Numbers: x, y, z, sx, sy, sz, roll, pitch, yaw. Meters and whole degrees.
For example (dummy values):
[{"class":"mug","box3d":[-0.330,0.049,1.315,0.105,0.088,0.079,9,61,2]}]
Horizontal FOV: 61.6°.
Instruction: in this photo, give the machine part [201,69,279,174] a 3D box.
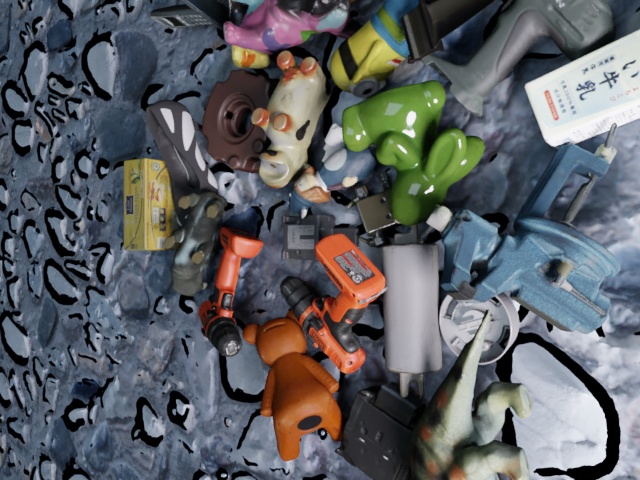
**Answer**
[{"class":"machine part","box3d":[-0.127,-0.203,0.918,0.180,0.056,0.179,-2,87,35]}]

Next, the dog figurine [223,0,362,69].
[{"class":"dog figurine","box3d":[-0.039,-0.339,0.838,0.219,0.191,0.108,-1,85,0]}]

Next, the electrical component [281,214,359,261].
[{"class":"electrical component","box3d":[-0.002,-0.003,0.833,0.119,0.047,0.074,5,93,36]}]

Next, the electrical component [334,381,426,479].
[{"class":"electrical component","box3d":[0.095,0.270,0.756,0.115,0.058,0.134,25,104,30]}]

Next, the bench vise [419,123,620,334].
[{"class":"bench vise","box3d":[0.246,-0.018,0.609,0.224,0.128,0.240,32,85,17]}]

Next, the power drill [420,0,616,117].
[{"class":"power drill","box3d":[0.226,-0.274,0.669,0.207,0.086,0.232,-40,67,20]}]

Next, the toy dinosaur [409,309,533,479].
[{"class":"toy dinosaur","box3d":[0.171,0.290,0.648,0.192,0.131,0.404,-14,85,30]}]

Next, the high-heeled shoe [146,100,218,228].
[{"class":"high-heeled shoe","box3d":[-0.257,-0.116,0.951,0.086,0.145,0.248,11,94,35]}]

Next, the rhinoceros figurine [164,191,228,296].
[{"class":"rhinoceros figurine","box3d":[-0.220,0.006,0.945,0.073,0.112,0.190,17,95,3]}]

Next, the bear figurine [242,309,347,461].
[{"class":"bear figurine","box3d":[-0.044,0.213,0.832,0.196,0.120,0.131,-121,13,-48]}]

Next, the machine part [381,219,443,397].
[{"class":"machine part","box3d":[0.124,0.089,0.727,0.079,0.079,0.243,-3,86,35]}]

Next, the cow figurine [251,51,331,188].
[{"class":"cow figurine","box3d":[-0.042,-0.173,0.833,0.086,0.127,0.195,19,86,33]}]

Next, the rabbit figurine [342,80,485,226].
[{"class":"rabbit figurine","box3d":[0.130,-0.107,0.700,0.159,0.121,0.170,-13,87,37]}]

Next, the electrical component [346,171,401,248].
[{"class":"electrical component","box3d":[0.082,-0.039,0.780,0.078,0.045,0.102,-26,76,2]}]

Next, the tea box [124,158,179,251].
[{"class":"tea box","box3d":[-0.313,-0.064,1.018,0.068,0.098,0.169,-2,87,34]}]

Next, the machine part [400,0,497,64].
[{"class":"machine part","box3d":[0.160,-0.273,0.645,0.139,0.039,0.084,-19,66,35]}]

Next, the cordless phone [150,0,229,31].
[{"class":"cordless phone","box3d":[-0.256,-0.426,0.953,0.184,0.146,0.088,6,85,32]}]

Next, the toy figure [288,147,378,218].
[{"class":"toy figure","box3d":[0.012,-0.092,0.805,0.154,0.064,0.057,-30,108,14]}]

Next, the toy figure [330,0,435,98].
[{"class":"toy figure","box3d":[0.091,-0.279,0.755,0.180,0.082,0.089,-46,54,30]}]
